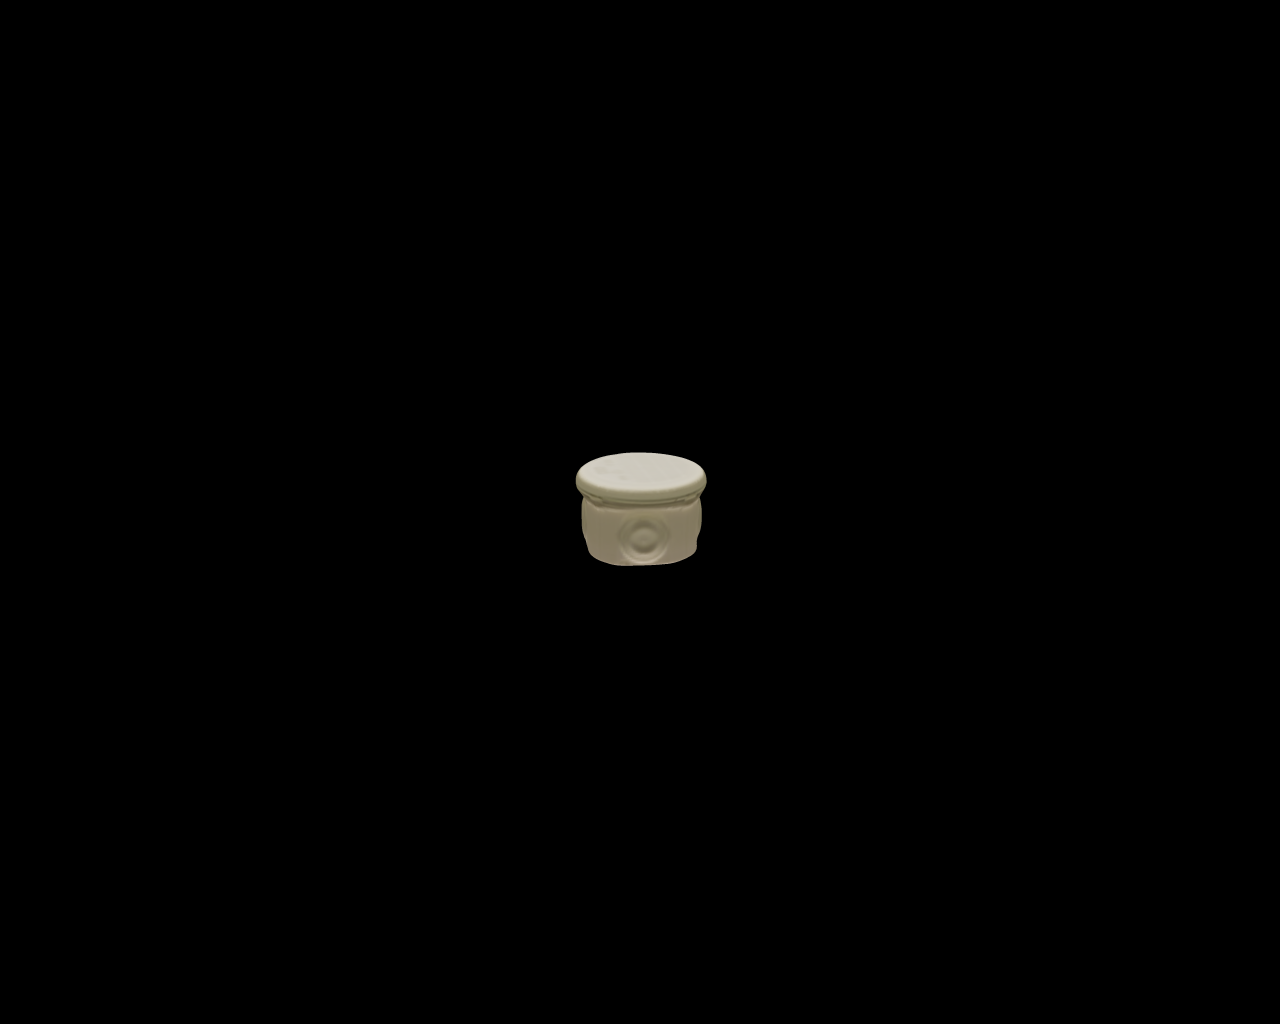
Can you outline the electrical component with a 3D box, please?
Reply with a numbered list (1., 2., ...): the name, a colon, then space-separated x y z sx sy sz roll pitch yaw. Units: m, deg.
1. electrical component: 0.001 -0.003 0.650 0.080 0.050 0.080 0 20 0
